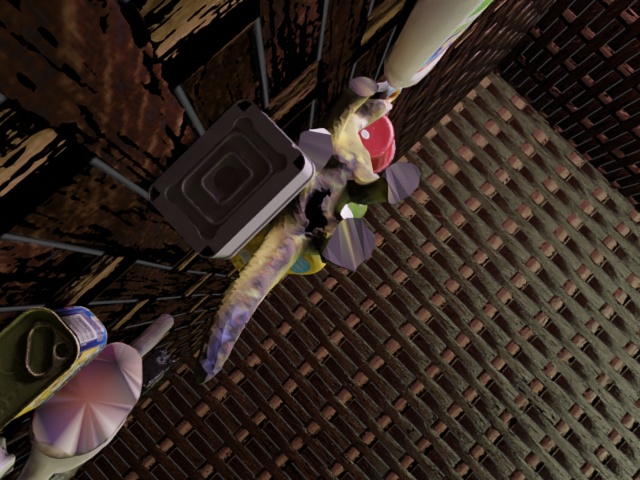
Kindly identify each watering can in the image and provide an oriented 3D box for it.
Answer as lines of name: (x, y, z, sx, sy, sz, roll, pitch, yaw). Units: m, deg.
watering can: (-0.306, 0.208, 0.737, 0.220, 0.104, 0.355, -47, -171, 49)

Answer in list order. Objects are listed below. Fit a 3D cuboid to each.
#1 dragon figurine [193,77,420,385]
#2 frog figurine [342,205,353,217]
dragon figurine: (-0.030, -0.038, 0.576, 0.416, 0.121, 0.241, -50, -164, -20)
frog figurine: (0.002, -0.039, 0.767, 0.120, 0.160, 0.140, -48, 175, 40)
